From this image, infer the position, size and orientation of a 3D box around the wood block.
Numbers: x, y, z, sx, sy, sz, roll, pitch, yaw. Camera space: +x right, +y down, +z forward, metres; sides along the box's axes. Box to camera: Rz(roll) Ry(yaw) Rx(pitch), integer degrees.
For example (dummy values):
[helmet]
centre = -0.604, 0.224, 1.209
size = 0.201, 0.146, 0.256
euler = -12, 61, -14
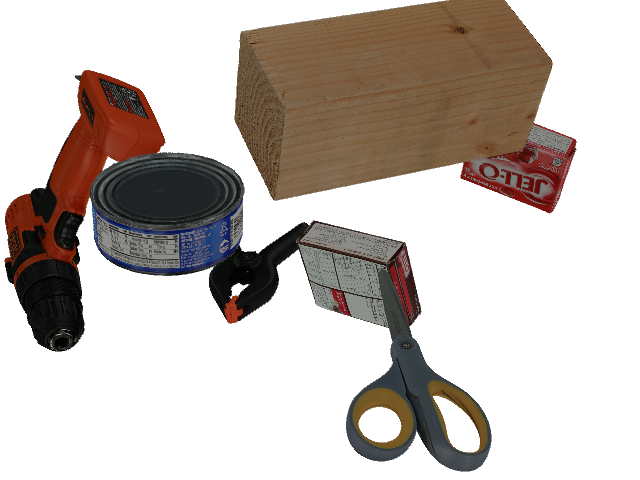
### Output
[wood block]
centre = 0.050, -0.108, 0.781
size = 0.205, 0.091, 0.090
euler = -12, -38, -18

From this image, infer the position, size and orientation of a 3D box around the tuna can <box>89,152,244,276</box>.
[tuna can]
centre = -0.086, -0.016, 0.603
size = 0.086, 0.034, 0.086
euler = 2, 31, -1

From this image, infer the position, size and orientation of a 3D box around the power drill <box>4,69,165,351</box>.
[power drill]
centre = -0.195, -0.027, 0.856
size = 0.057, 0.188, 0.184
euler = 18, 26, -36

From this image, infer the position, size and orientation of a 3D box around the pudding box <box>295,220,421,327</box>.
[pudding box]
centre = 0.038, 0.034, 1.046
size = 0.114, 0.090, 0.039
euler = 13, 44, 33

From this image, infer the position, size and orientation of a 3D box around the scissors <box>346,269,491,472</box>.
[scissors]
centre = 0.041, 0.081, 0.700
size = 0.096, 0.016, 0.202
euler = -8, 34, -21

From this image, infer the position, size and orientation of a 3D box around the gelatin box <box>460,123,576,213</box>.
[gelatin box]
centre = 0.171, -0.070, 0.928
size = 0.089, 0.030, 0.073
euler = 24, -34, 15

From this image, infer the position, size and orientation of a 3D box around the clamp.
[clamp]
centre = -0.072, 0.028, 1.231
size = 0.120, 0.039, 0.171
euler = -5, 41, 6
